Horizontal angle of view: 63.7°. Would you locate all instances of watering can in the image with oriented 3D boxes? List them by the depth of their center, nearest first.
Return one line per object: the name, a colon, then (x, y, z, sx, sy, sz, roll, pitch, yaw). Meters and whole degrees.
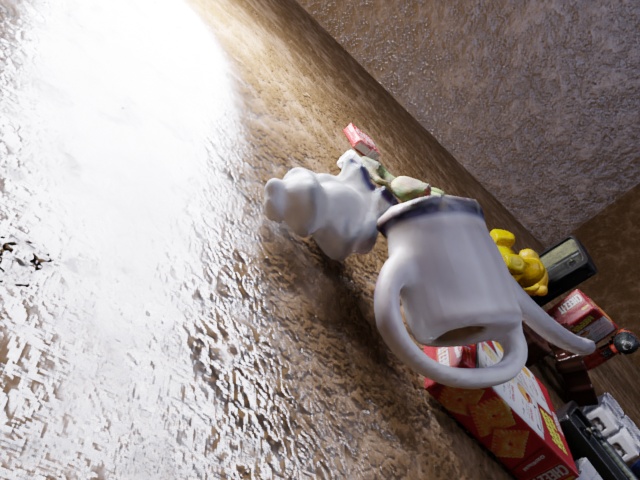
watering can: (0.194, 0.059, 0.623, 0.347, 0.102, 0.228, 5, 60, -34)

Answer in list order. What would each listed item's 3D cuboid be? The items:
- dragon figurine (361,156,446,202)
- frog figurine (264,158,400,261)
dragon figurine: (0.185, -0.105, 1.104, 0.241, 0.122, 0.414, 40, 6, -10)
frog figurine: (0.002, -0.034, 0.668, 0.160, 0.120, 0.139, -18, 71, -29)
